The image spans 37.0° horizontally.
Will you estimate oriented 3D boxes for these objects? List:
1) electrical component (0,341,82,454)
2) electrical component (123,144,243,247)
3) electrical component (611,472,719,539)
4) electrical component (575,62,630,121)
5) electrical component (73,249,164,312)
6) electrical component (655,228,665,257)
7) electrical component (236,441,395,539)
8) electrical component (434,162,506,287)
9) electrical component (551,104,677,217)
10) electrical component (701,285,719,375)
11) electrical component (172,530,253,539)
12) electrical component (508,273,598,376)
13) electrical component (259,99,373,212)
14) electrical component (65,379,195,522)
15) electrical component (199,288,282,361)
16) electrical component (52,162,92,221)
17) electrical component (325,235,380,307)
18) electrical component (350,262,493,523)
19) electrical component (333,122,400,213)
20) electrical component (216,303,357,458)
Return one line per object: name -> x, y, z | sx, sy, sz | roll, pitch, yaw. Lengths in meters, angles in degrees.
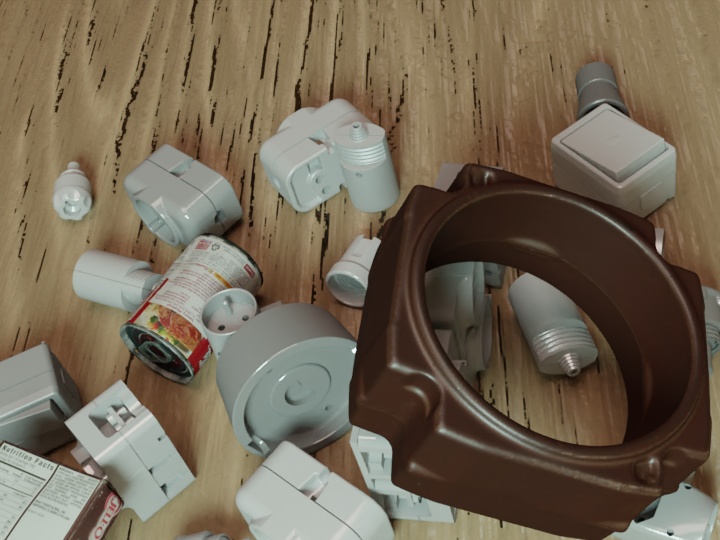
electrical component -> -0.264, 0.111, 0.814 | 0.096, 0.061, 0.061 | -24, 49, -5
electrical component -> -0.157, -0.060, 0.934 | 0.095, 0.053, 0.059 | 30, 64, 33
electrical component -> 0.188, 0.138, 0.682 | 0.077, 0.043, 0.079 | 17, 57, 26
electrical component -> 0.204, -0.147, 0.920 | 0.044, 0.044, 0.065 | -6, 45, 10
electrical component -> -0.192, 0.012, 0.889 | 0.081, 0.043, 0.043 | 13, 56, 24
electrical component -> 0.186, -0.012, 0.809 | 0.081, 0.043, 0.043 | 4, 52, 18
electrical component -> -0.033, 0.166, 0.712 | 0.095, 0.053, 0.059 | 29, 63, 32
electrical component -> 0.082, -0.035, 0.825 | 0.056, 0.089, 0.050 | 7, 53, 20
electrical component -> 0.197, -0.088, 0.857 | 0.062, 0.061, 0.096 | -34, 51, -14
electrical component -> 0.233, 0.045, 0.750 | 0.048, 0.048, 0.062 | -5, 57, 10
electrical component -> -0.099, 0.190, 0.716 | 0.061, 0.035, 0.035 | -17, 48, 16
electrical component -> 0.140, 0.042, 0.775 | 0.043, 0.043, 0.081 | -18, 49, 0
electrical component -> -0.036, -0.103, 0.937 | 0.095, 0.053, 0.059 | -33, 51, -13
electrical component -> -0.163, 0.130, 0.752 | 0.056, 0.089, 0.050 | -39, 52, -17
electrical component -> -0.071, 0.047, 0.806 | 0.079, 0.077, 0.043 | -22, 48, -4
electrical component -> -0.264, -0.076, 0.988 | 0.035, 0.035, 0.061 | -15, 46, 3
electrical component -> 0.000, 0.000, 0.852 | 0.040, 0.040, 0.046 | 12, 49, 24
electrical component -> 0.050, 0.066, 0.739 | 0.060, 0.105, 0.186 | 1, 51, 15
electrical component -> 0.005, -0.091, 0.898 | 0.043, 0.081, 0.043 | -8, 49, 9
electrical component -> -0.050, 0.073, 0.762 | 0.108, 0.108, 0.060 | -28, 44, -9
